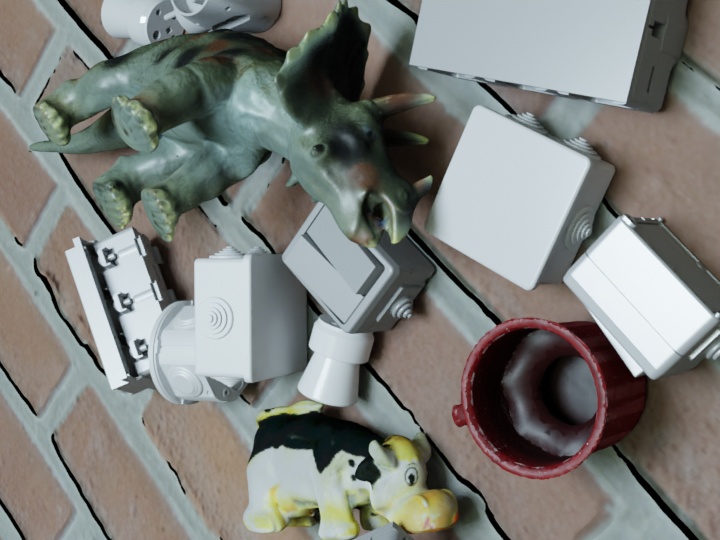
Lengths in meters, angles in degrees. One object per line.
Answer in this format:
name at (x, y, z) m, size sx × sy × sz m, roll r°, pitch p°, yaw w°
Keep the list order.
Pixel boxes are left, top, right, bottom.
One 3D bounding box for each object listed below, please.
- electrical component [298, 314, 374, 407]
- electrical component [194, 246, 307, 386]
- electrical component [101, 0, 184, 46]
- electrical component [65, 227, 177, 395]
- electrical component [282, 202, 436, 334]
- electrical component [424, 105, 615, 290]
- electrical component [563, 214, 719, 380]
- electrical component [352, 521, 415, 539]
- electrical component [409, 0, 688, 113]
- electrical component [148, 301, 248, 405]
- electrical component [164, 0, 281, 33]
electrical component at (-0.017, 0.064, 0.768) m, size 0.045 × 0.045 × 0.055 m, roll 22°, pitch 103°, yaw 34°
electrical component at (-0.079, 0.033, 0.781) m, size 0.048 × 0.100 × 0.099 m, roll 0°, pitch 91°, yaw 23°
electrical component at (-0.178, -0.206, 0.881) m, size 0.055 × 0.045 × 0.045 m, roll 23°, pitch 104°, yaw 33°
electrical component at (-0.185, 0.032, 0.874) m, size 0.063 × 0.078 × 0.121 m, roll -23°, pitch 75°, yaw 4°
electrical component at (0.000, 0.000, 0.745) m, size 0.096 × 0.061 × 0.061 m, roll 48°, pitch 116°, yaw 25°
electrical component at (0.101, -0.045, 0.679) m, size 0.100 × 0.048 × 0.099 m, roll 32°, pitch 109°, yaw 31°
electrical component at (0.173, 0.022, 0.620) m, size 0.061 × 0.062 × 0.096 m, roll -50°, pitch 64°, yaw 25°
electrical component at (-0.016, 0.255, 0.728) m, size 0.186 × 0.060 × 0.105 m, roll -33°, pitch 113°, yaw 32°
electrical component at (0.116, -0.154, 0.658) m, size 0.150 × 0.062 × 0.089 m, roll 18°, pitch 101°, yaw 34°
electrical component at (-0.119, 0.063, 0.822) m, size 0.051 × 0.080 × 0.080 m, roll -2°, pitch 90°, yaw 31°
electrical component at (-0.114, -0.202, 0.815) m, size 0.079 × 0.077 × 0.043 m, roll -14°, pitch 83°, yaw 36°
